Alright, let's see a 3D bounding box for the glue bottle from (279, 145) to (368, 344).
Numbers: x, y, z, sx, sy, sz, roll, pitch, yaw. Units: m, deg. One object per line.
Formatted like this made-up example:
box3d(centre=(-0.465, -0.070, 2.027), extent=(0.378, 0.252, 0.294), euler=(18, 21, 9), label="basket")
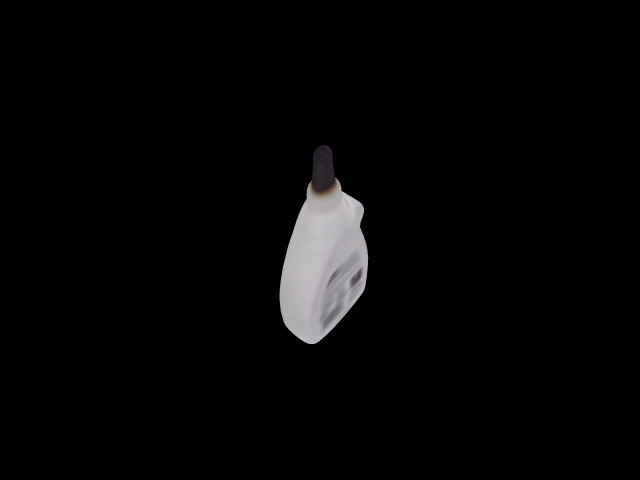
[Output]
box3d(centre=(0.004, 0.001, 0.400), extent=(0.037, 0.173, 0.078), euler=(33, 58, 24), label="glue bottle")
